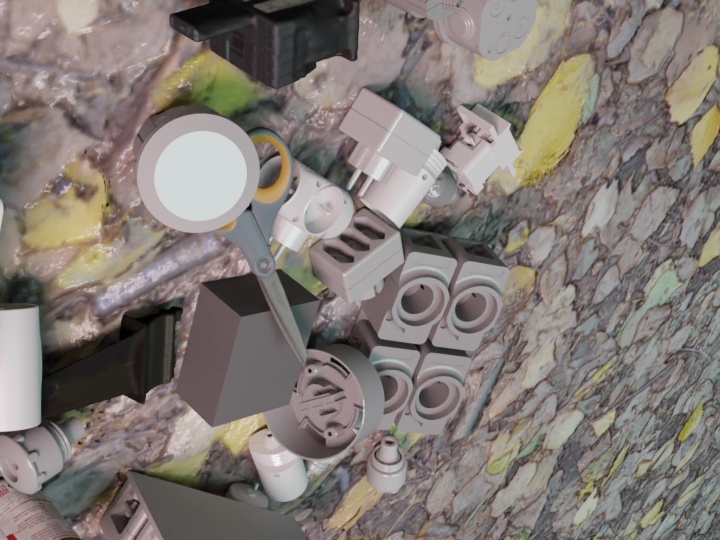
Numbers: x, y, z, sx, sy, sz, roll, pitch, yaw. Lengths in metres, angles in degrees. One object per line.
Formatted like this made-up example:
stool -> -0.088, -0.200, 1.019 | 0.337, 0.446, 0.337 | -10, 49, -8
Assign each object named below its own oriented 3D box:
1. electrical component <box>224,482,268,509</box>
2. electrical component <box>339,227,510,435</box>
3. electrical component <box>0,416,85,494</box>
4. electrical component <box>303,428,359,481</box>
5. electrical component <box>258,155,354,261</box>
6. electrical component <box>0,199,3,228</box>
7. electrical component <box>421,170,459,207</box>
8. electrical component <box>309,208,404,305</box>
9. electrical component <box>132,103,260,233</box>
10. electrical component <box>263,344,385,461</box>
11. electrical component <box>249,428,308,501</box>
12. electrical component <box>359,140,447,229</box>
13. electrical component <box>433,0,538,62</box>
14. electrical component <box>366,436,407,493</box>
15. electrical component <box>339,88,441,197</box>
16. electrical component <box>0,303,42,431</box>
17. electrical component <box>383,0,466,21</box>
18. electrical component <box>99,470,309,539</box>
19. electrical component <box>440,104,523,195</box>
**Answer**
electrical component -> -0.116, 0.235, 1.003 | 0.040, 0.040, 0.078 | 9, 113, -52
electrical component -> 0.054, 0.062, 1.000 | 0.105, 0.060, 0.186 | 9, 115, -24
electrical component -> -0.228, 0.128, 0.775 | 0.062, 0.048, 0.048 | -32, 141, -43
electrical component -> -0.032, 0.170, 1.047 | 0.078, 0.040, 0.040 | -54, 146, 1
electrical component -> -0.052, -0.040, 0.835 | 0.079, 0.044, 0.077 | -57, 146, 4
electrical component -> -0.252, 0.010, 0.602 | 0.062, 0.089, 0.150 | -10, 126, -46
electrical component -> 0.070, -0.073, 0.962 | 0.061, 0.035, 0.035 | 17, 106, -57
electrical component -> 0.000, 0.000, 0.930 | 0.066, 0.047, 0.076 | -38, 143, -22
electrical component -> -0.111, -0.069, 0.712 | 0.080, 0.051, 0.080 | -8, 114, -18
electrical component -> -0.030, 0.115, 0.954 | 0.064, 0.099, 0.099 | -15, 130, -50
electrical component -> -0.076, 0.175, 0.995 | 0.043, 0.043, 0.081 | -37, 142, -23
electrical component -> 0.041, -0.080, 0.912 | 0.081, 0.043, 0.043 | -53, 146, -3
electrical component -> 0.101, -0.211, 0.863 | 0.080, 0.051, 0.080 | -30, 139, -30
electrical component -> 0.029, 0.205, 1.147 | 0.043, 0.043, 0.062 | -26, 135, -35
electrical component -> 0.015, -0.094, 0.865 | 0.066, 0.047, 0.076 | 23, 101, -55
electrical component -> -0.246, 0.062, 0.687 | 0.079, 0.043, 0.077 | -1, 94, -11
electrical component -> 0.042, -0.205, 0.772 | 0.043, 0.081, 0.043 | -30, 139, -30
electrical component -> -0.119, 0.246, 0.911 | 0.186, 0.105, 0.060 | 27, 101, -39
electrical component -> 0.106, -0.106, 0.969 | 0.063, 0.042, 0.081 | -48, 145, -6
